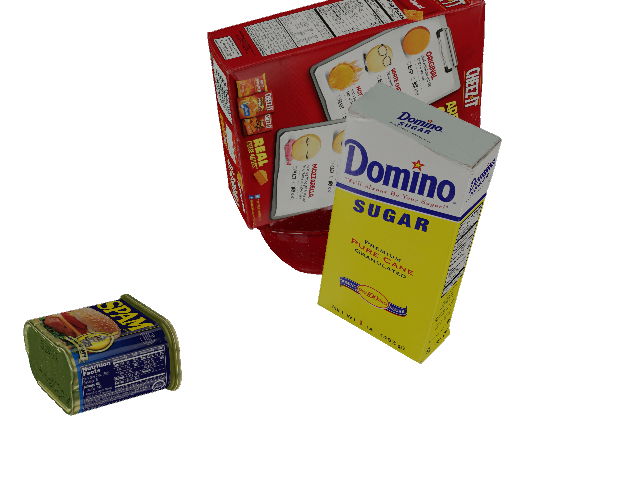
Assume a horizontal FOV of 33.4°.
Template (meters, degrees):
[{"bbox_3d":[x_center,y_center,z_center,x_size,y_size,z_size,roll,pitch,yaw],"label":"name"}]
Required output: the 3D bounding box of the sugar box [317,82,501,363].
[{"bbox_3d":[0.053,-0.008,0.709,0.093,0.176,0.048,28,48,22],"label":"sugar box"}]

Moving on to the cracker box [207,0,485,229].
[{"bbox_3d":[0.023,-0.115,0.877,0.213,0.164,0.072,-18,45,-12],"label":"cracker box"}]

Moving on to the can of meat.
[{"bbox_3d":[-0.165,0.084,0.799,0.083,0.057,0.102,-13,21,-32],"label":"can of meat"}]

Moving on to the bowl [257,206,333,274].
[{"bbox_3d":[0.013,-0.007,1.051,0.162,0.055,0.162,-6,16,2],"label":"bowl"}]
